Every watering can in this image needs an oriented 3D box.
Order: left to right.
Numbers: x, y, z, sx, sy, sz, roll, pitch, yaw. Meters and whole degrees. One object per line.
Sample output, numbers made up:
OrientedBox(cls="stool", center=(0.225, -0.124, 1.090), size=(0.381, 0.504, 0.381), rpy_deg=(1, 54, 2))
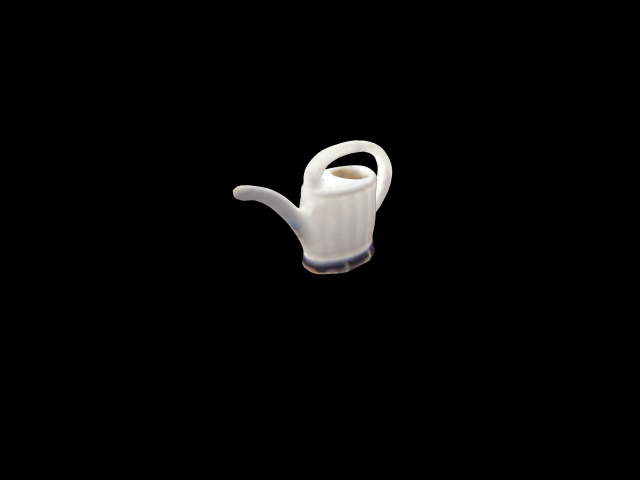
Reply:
OrientedBox(cls="watering can", center=(0.003, -0.043, 0.850), size=(0.105, 0.220, 0.351), rpy_deg=(22, 33, 40))
